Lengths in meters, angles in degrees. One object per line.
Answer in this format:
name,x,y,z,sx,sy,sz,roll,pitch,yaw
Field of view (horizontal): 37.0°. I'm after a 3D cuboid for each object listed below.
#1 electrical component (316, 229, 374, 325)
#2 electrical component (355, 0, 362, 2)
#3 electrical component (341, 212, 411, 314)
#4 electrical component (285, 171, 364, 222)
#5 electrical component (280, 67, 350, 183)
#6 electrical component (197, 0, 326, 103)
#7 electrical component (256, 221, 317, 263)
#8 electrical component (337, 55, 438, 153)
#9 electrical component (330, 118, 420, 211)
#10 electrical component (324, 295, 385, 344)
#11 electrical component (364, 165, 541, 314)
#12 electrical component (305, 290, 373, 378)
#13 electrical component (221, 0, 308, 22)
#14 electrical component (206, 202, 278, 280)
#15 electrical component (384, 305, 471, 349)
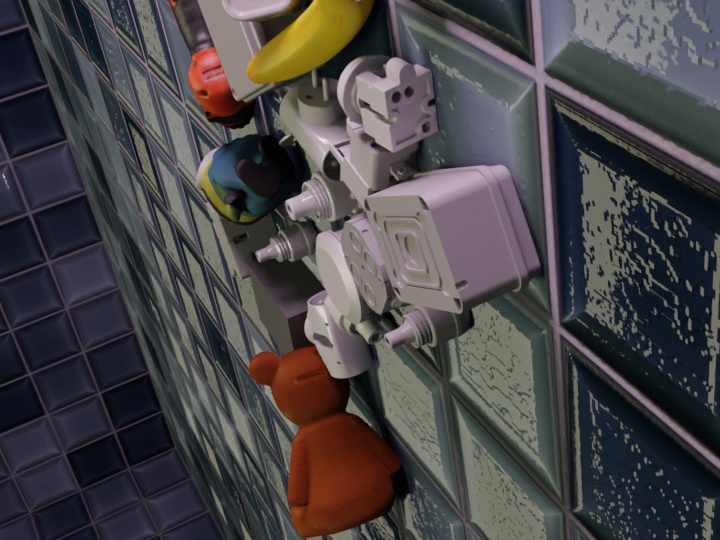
electrical component,0.000,0.000,0.881,0.080,0.051,0.080,56,160,33
electrical component,0.015,-0.178,0.618,0.040,0.046,0.040,56,160,33
electrical component,0.024,-0.010,0.795,0.080,0.051,0.080,56,160,33
electrical component,-0.029,-0.059,0.876,0.048,0.062,0.048,56,160,33
electrical component,-0.028,-0.120,0.823,0.077,0.044,0.079,54,159,38
electrical component,-0.083,-0.199,0.869,0.108,0.056,0.109,70,163,-8
electrical component,-0.072,-0.024,1.051,0.035,0.061,0.035,56,160,33
electrical component,0.017,-0.111,0.699,0.055,0.048,0.066,37,147,45
electrical component,0.015,-0.078,0.753,0.081,0.042,0.063,54,155,35
electrical component,-0.001,0.038,0.947,0.062,0.043,0.043,53,158,37
electrical component,0.056,-0.021,0.674,0.078,0.057,0.113,70,163,-10
electrical component,-0.028,0.057,1.040,0.079,0.043,0.077,12,124,57
electrical component,-0.073,-0.228,0.768,0.059,0.054,0.095,-52,-50,-74
electrical component,-0.127,-0.042,1.206,0.050,0.056,0.089,16,127,69
electrical component,0.047,0.040,0.772,0.035,0.061,0.035,56,160,33
